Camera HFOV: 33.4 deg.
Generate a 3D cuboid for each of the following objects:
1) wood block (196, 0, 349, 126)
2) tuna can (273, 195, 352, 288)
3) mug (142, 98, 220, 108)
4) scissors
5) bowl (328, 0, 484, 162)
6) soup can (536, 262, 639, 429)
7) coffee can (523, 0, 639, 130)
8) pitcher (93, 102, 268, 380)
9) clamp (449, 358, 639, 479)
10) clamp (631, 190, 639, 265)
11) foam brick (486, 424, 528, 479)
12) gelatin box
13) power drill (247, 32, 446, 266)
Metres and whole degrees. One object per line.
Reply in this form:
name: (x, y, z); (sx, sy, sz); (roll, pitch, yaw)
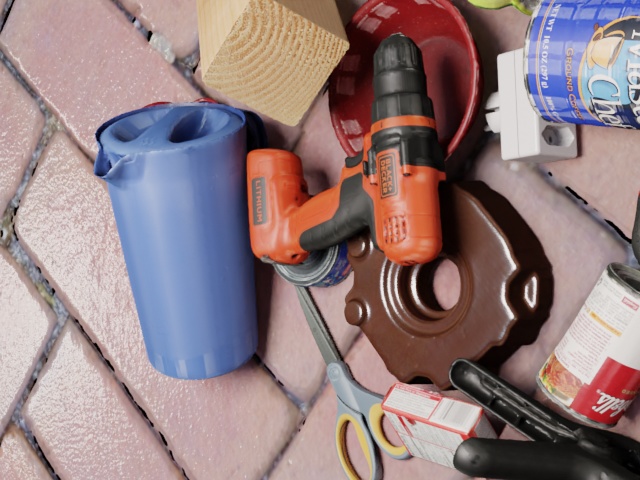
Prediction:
wood block: (-0.048, -0.199, 0.925); (0.090, 0.090, 0.206); (-54, 26, 26)
tuna can: (-0.006, 0.001, 0.982); (0.086, 0.033, 0.086); (-2, 87, 37)
mug: (-0.141, -0.095, 1.071); (0.117, 0.093, 0.082); (-48, 53, 6)
scissors: (0.033, 0.122, 0.959); (0.096, 0.016, 0.202); (-21, 75, 36)
bowl: (0.082, -0.129, 0.893); (0.162, 0.055, 0.162); (2, 93, 44)
soup can: (0.212, 0.076, 0.775); (0.069, 0.068, 0.102); (41, 113, 33)
coffee can: (0.228, -0.127, 0.743); (0.141, 0.102, 0.103); (12, 97, 40)
pitcher: (-0.114, -0.002, 0.988); (0.145, 0.149, 0.243); (-100, 4, -65)
clamp: (0.181, 0.155, 0.743); (0.210, 0.164, 0.036); (24, 107, 7)
clamp: (0.275, 0.023, 0.725); (0.039, 0.120, 0.171); (104, 158, -57)
foam brick: (0.174, 0.179, 0.814); (0.078, 0.051, 0.053); (37, 112, 35)
gelatin box: (0.101, 0.155, 0.865); (0.089, 0.073, 0.030); (11, 55, 41)
power drill: (0.019, -0.060, 0.877); (0.188, 0.057, 0.184); (-15, 72, 45)
